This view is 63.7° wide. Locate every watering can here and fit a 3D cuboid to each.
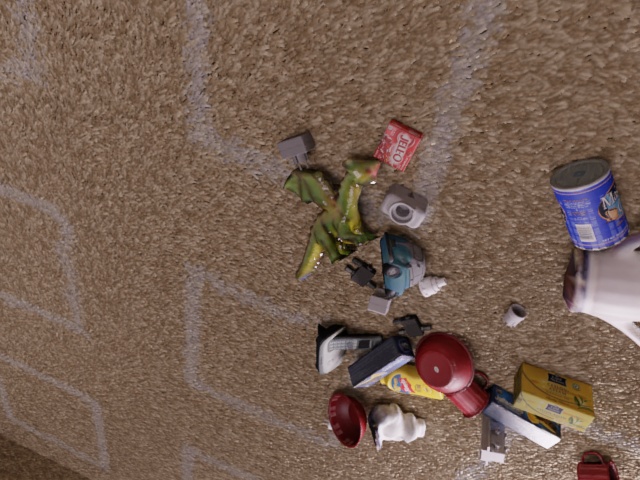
[{"bbox_3d":[0.613,0.126,1.045,0.224,0.106,0.340,5,124,22],"label":"watering can"}]

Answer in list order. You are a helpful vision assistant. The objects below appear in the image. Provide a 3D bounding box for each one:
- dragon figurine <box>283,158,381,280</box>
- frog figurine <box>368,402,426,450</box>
[{"bbox_3d":[0.004,-0.061,1.211,0.404,0.124,0.243,-32,88,42],"label":"dragon figurine"},{"bbox_3d":[0.227,0.540,1.525,0.160,0.124,0.135,-15,112,-9],"label":"frog figurine"}]
